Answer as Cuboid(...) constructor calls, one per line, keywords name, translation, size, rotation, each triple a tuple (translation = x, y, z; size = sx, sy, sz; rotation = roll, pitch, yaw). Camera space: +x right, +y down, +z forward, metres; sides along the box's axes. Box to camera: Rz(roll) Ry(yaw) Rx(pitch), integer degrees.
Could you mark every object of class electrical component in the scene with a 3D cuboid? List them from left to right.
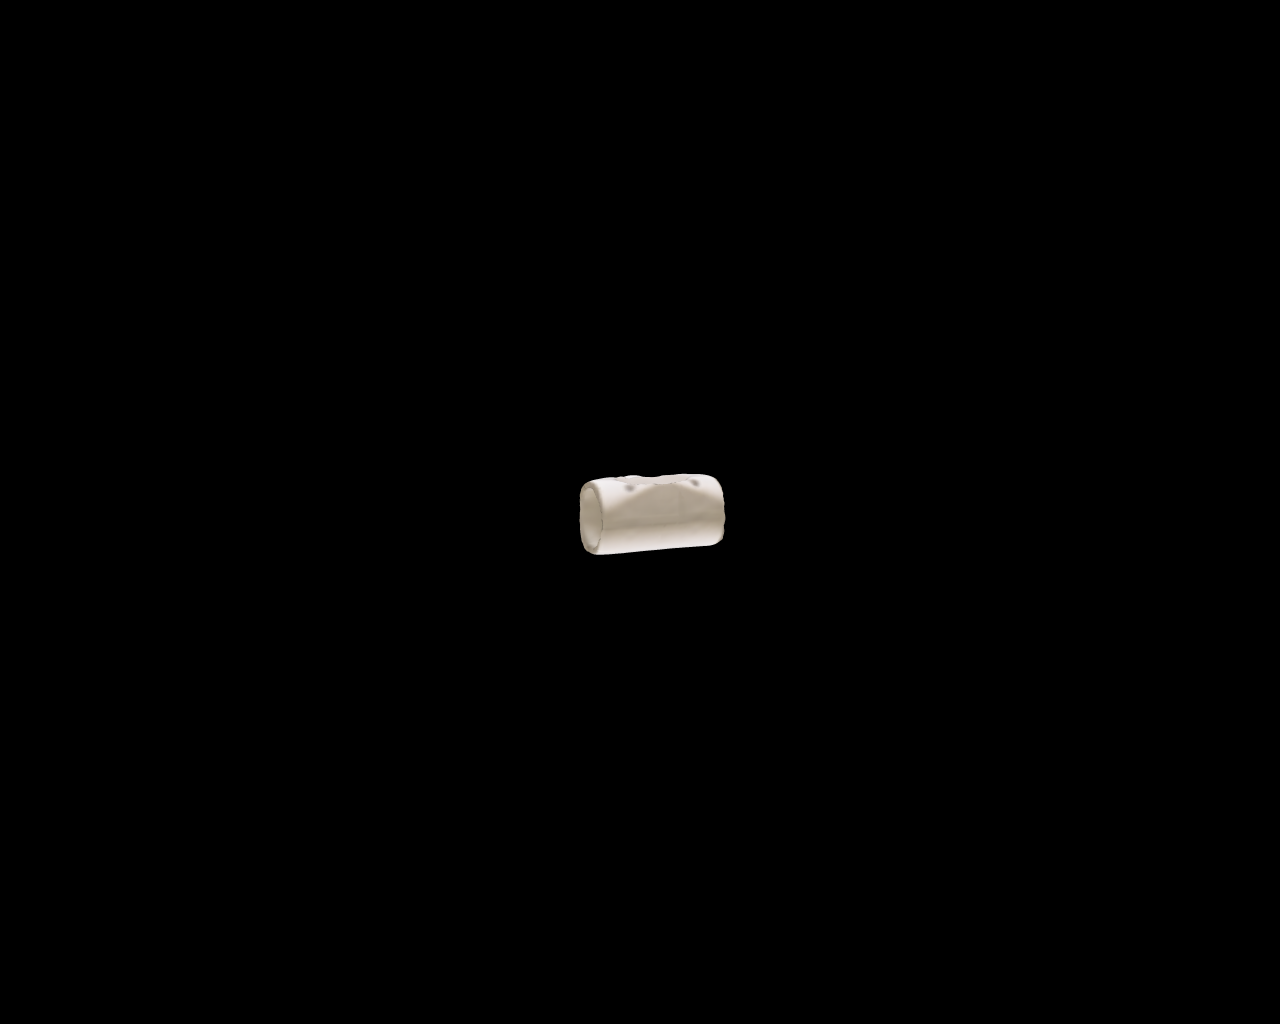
Cuboid(name="electrical component", translation=(0.001, -0.003, 0.650), size=(0.077, 0.044, 0.079), rotation=(-4, 12, -20))
